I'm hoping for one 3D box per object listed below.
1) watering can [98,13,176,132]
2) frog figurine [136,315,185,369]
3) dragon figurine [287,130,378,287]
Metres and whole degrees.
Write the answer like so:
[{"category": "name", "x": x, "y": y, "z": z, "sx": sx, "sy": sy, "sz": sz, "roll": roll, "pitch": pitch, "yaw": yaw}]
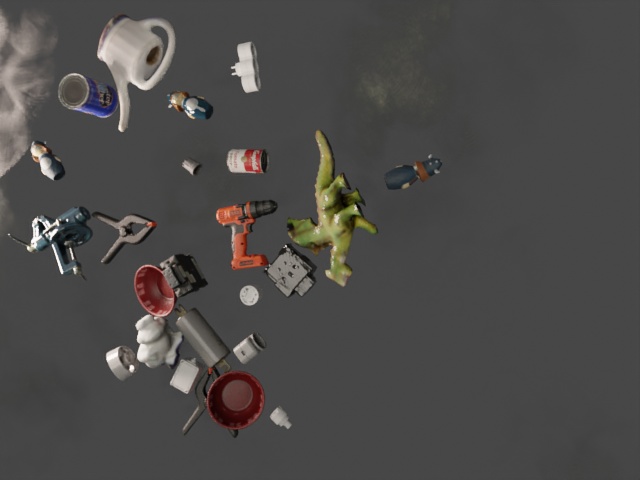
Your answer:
[{"category": "watering can", "x": -0.565, "y": -0.514, "z": 1.522, "sx": 0.225, "sy": 0.104, "sz": 0.346, "roll": 36, "pitch": 98, "yaw": 11}, {"category": "frog figurine", "x": -0.480, "y": 0.287, "z": 1.481, "sx": 0.122, "sy": 0.157, "sz": 0.140, "roll": 0, "pitch": 55, "yaw": 42}, {"category": "dragon figurine", "x": 0.004, "y": -0.071, "z": 1.404, "sx": 0.240, "sy": 0.122, "sz": 0.414, "roll": -31, "pitch": 75, "yaw": 20}]
